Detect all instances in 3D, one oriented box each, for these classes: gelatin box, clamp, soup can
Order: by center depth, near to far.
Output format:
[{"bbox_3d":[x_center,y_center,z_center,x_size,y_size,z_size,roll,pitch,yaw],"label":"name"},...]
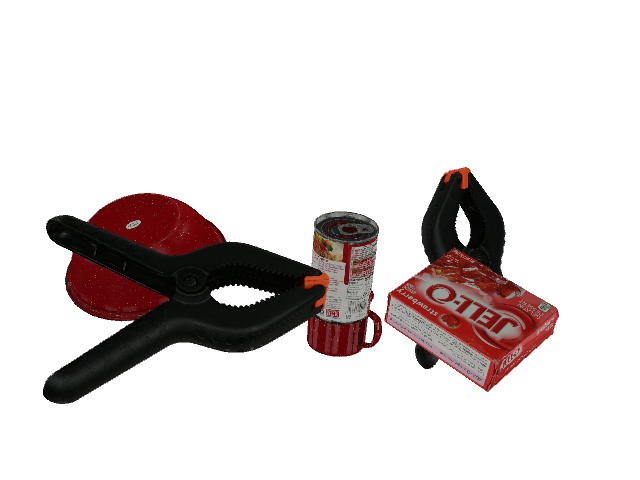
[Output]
[{"bbox_3d":[0.099,0.049,0.703,0.089,0.030,0.073,33,45,29],"label":"gelatin box"},{"bbox_3d":[-0.101,0.034,0.769,0.209,0.164,0.036,-7,-42,-16],"label":"clamp"},{"bbox_3d":[0.118,0.027,0.911,0.120,0.171,0.039,-16,0,-33],"label":"clamp"},{"bbox_3d":[0.024,0.030,1.127,0.068,0.102,0.068,4,28,-2],"label":"soup can"}]

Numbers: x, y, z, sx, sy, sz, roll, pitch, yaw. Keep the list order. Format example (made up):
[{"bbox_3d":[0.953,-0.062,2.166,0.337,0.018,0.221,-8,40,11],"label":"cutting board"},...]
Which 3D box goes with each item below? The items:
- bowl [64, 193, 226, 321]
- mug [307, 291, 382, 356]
[{"bbox_3d":[-0.174,0.003,1.027,0.162,0.055,0.162,-6,40,5],"label":"bowl"},{"bbox_3d":[0.034,0.111,1.468,0.117,0.081,0.093,17,24,30],"label":"mug"}]
